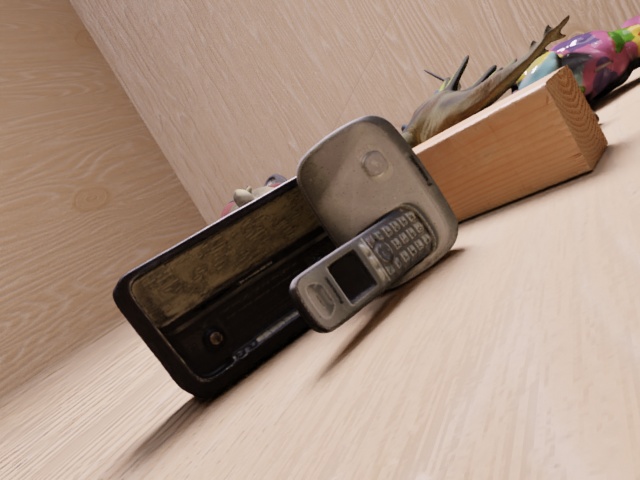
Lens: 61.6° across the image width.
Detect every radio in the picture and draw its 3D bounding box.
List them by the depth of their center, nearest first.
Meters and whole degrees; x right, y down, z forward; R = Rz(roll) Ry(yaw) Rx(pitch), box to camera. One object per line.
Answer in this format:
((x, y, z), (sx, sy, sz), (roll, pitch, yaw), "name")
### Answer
((-0.065, 0.038, 0.518), (0.229, 0.131, 0.073), (-33, 6, -25), "radio")

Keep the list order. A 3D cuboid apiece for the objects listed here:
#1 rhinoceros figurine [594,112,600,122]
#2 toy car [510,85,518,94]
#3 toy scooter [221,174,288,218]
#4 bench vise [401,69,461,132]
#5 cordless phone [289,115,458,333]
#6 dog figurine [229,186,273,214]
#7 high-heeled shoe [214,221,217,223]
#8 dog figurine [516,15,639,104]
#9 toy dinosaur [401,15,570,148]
((0.281, -0.150, 0.719), (0.112, 0.073, 0.190), (-41, 7, 2), "rhinoceros figurine")
((0.422, -0.291, 1.057), (0.053, 0.089, 0.202), (-18, 14, 47), "toy car")
((-0.132, -0.039, 1.025), (0.184, 0.075, 0.135), (-32, 36, 35), "toy scooter")
((0.208, -0.209, 1.087), (0.240, 0.129, 0.224), (-64, 13, 4), "bench vise")
((0.019, -0.013, 0.450), (0.184, 0.146, 0.089), (-33, -2, -43), "cordless phone")
((-0.065, -0.025, 0.689), (0.121, 0.172, 0.191), (-22, 32, -5), "dog figurine")
((-0.212, 0.045, 0.997), (0.145, 0.086, 0.249), (120, 158, -58), "high-heeled shoe")
((0.415, -0.259, 0.774), (0.219, 0.108, 0.191), (-22, 9, 40), "dog figurine")
((0.169, -0.152, 0.741), (0.198, 0.105, 0.471), (-57, 8, -7), "toy dinosaur")
